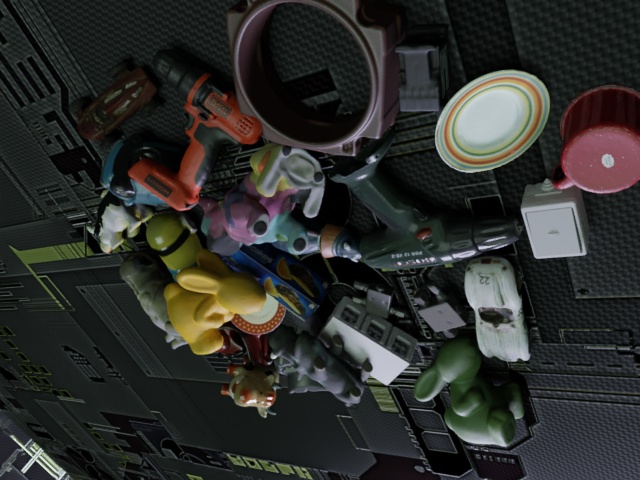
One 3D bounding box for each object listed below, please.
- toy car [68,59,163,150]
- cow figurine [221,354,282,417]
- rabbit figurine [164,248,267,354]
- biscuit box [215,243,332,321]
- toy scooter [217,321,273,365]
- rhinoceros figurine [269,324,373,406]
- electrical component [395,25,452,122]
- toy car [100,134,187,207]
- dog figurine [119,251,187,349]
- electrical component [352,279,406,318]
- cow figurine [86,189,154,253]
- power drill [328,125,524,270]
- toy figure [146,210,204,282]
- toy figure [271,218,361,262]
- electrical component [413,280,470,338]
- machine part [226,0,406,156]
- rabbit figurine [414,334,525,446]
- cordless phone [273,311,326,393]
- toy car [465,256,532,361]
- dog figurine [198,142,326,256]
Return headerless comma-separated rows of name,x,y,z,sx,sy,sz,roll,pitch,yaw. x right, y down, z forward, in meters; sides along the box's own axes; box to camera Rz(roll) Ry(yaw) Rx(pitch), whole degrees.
toy car,-0.330,-0.210,0.856,0.202,0.053,0.089,-17,114,40
cow figurine,-0.132,0.298,1.102,0.127,0.195,0.085,12,89,10
rabbit figurine,-0.173,0.094,0.922,0.173,0.122,0.162,-17,112,31
biscuit box,-0.082,0.052,0.933,0.203,0.063,0.059,35,136,-2
toy scooter,-0.163,0.200,1.089,0.184,0.075,0.135,-23,98,35
rhinoceros figurine,0.000,0.211,0.933,0.190,0.073,0.112,36,147,-5
electrical component,0.121,-0.176,0.611,0.048,0.075,0.119,7,133,23
toy car,-0.266,-0.102,0.888,0.162,0.109,0.102,8,158,3
dog figurine,-0.308,0.106,1.058,0.172,0.121,0.190,-14,119,48
electrical component,0.100,0.099,0.898,0.094,0.021,0.063,18,134,16
cow figurine,-0.398,-0.038,1.032,0.167,0.068,0.098,-32,102,40
power drill,0.124,-0.050,0.723,0.232,0.086,0.207,-21,123,43
toy figure,-0.252,0.028,0.990,0.082,0.089,0.179,4,128,24
toy figure,-0.002,-0.002,0.844,0.155,0.064,0.057,8,93,18
electrical component,0.188,0.104,0.835,0.102,0.045,0.078,43,138,-9
machine part,-0.006,-0.209,0.645,0.202,0.087,0.200,14,132,18
rabbit figurine,0.243,0.232,0.893,0.159,0.121,0.170,-12,102,45
cordless phone,-0.040,0.196,1.038,0.147,0.089,0.184,-17,107,38
toy car,0.262,0.107,0.788,0.074,0.056,0.201,-2,126,31
dog figurine,-0.105,-0.062,0.819,0.108,0.191,0.219,18,178,-39
